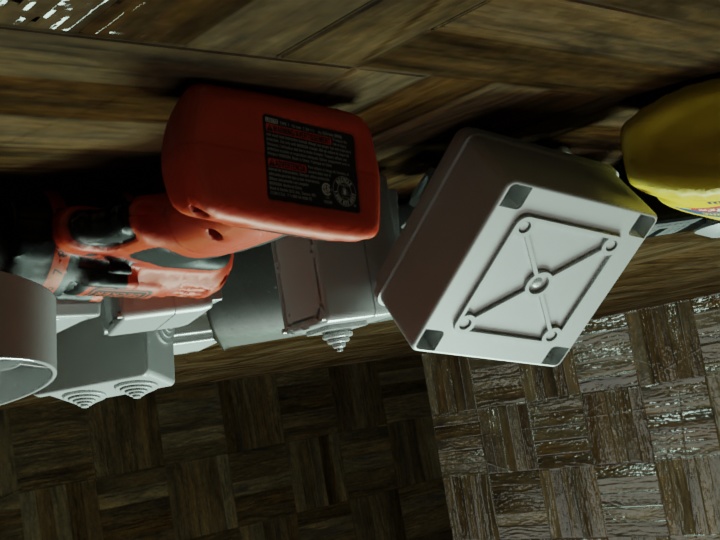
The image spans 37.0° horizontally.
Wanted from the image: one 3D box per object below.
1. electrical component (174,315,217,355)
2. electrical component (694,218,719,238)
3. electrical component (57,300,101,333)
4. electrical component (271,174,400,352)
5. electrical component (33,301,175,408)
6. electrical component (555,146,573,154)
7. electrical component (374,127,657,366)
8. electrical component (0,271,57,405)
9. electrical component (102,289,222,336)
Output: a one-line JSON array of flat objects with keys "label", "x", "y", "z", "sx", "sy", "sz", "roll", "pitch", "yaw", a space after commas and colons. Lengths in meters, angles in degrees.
[{"label": "electrical component", "x": -0.178, "y": 0.042, "z": 0.909, "sx": 0.109, "sy": 0.056, "sz": 0.109, "roll": -6, "pitch": 172, "yaw": -24}, {"label": "electrical component", "x": 0.275, "y": -0.054, "z": 0.764, "sx": 0.080, "sy": 0.051, "sz": 0.080, "roll": -9, "pitch": 173, "yaw": -1}, {"label": "electrical component", "x": -0.205, "y": 0.013, "z": 0.623, "sx": 0.096, "sy": 0.061, "sz": 0.062, "roll": -14, "pitch": 171, "yaw": 35}, {"label": "electrical component", "x": -0.011, "y": -0.002, "z": 0.612, "sx": 0.061, "sy": 0.096, "sz": 0.062, "roll": -6, "pitch": 173, "yaw": -27}, {"label": "electrical component", "x": -0.178, "y": 0.043, "z": 0.751, "sx": 0.100, "sy": 0.099, "sz": 0.048, "roll": -12, "pitch": 160, "yaw": 15}, {"label": "electrical component", "x": 0.094, "y": -0.046, "z": 0.635, "sx": 0.065, "sy": 0.044, "sz": 0.044, "roll": -8, "pitch": 175, "yaw": 30}, {"label": "electrical component", "x": 0.080, "y": -0.009, "z": 0.566, "sx": 0.109, "sy": 0.056, "sz": 0.108, "roll": 9, "pitch": 122, "yaw": -34}, {"label": "electrical component", "x": -0.179, "y": 0.033, "z": 0.456, "sx": 0.099, "sy": 0.064, "sz": 0.099, "roll": 1, "pitch": 163, "yaw": 0}, {"label": "electrical component", "x": -0.122, "y": 0.002, "z": 0.640, "sx": 0.061, "sy": 0.061, "sz": 0.096, "roll": -7, "pitch": 172, "yaw": -20}]
